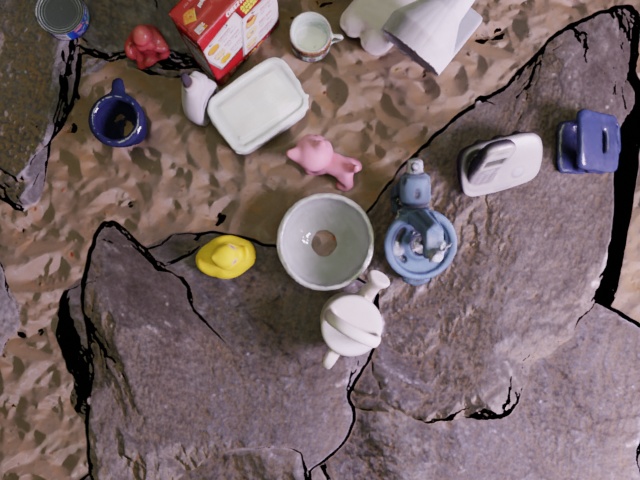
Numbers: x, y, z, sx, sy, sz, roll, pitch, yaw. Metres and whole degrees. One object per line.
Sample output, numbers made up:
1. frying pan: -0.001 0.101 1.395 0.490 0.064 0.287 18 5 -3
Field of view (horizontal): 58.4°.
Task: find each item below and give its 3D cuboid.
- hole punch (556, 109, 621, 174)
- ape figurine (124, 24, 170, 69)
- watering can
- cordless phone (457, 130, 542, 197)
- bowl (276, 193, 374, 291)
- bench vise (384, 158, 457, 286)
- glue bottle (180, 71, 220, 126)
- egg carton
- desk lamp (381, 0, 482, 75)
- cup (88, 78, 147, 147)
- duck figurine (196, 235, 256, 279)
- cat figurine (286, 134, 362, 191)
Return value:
1. hole punch: 0.480 -0.173 1.006 0.101 0.091 0.109 1 88 -1
2. ape figurine: -0.304 -0.346 1.000 0.078 0.092 0.076 14 88 0
3. watering can: 0.052 0.131 0.935 0.101 0.194 0.173 9 88 0
4. cordless phone: 0.313 -0.137 0.955 0.147 0.185 0.094 -18 88 -1
5. bowl: 0.009 0.004 0.999 0.167 0.074 0.167 0 88 -1
6. bench vise: 0.153 -0.027 0.930 0.121 0.219 0.207 -21 88 -1
7. glue bottle: -0.207 -0.246 0.957 0.037 0.173 0.078 23 88 1
8. egg carton: 0.113 -0.407 1.020 0.107 0.069 0.150 39 88 1
9. desk lamp: 0.194 -0.362 0.948 0.118 0.213 0.203 38 88 1
10. cup: -0.339 -0.212 0.992 0.091 0.095 0.118 -1 88 -1
11. duck figurine: -0.166 0.029 0.990 0.104 0.086 0.077 -9 88 -1
12. cat figurine: 0.010 -0.140 0.984 0.128 0.117 0.067 22 88 0
